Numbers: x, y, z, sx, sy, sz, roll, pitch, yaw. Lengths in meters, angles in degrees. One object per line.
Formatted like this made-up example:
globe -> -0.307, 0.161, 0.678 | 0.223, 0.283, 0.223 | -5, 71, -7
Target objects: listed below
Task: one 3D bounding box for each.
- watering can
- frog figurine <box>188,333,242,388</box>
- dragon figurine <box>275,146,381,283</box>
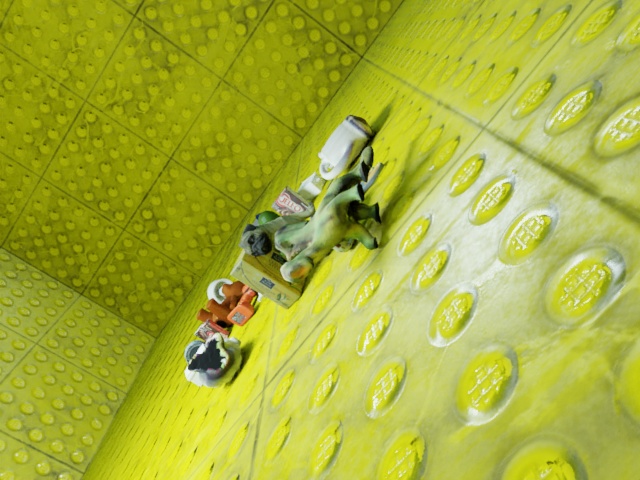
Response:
watering can -> 0.068, -0.310, 1.679 | 0.222, 0.103, 0.353 | -51, 18, 13
frog figurine -> -0.253, 0.322, 1.356 | 0.157, 0.123, 0.139 | 58, -129, -64
dragon figurine -> 0.003, -0.054, 1.069 | 0.241, 0.120, 0.420 | -21, 29, 21
